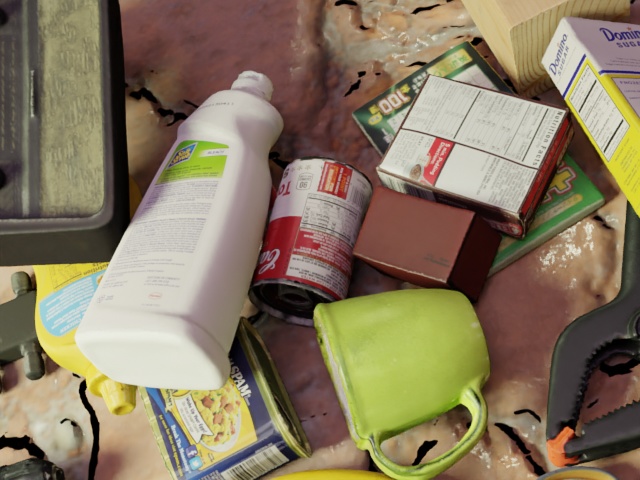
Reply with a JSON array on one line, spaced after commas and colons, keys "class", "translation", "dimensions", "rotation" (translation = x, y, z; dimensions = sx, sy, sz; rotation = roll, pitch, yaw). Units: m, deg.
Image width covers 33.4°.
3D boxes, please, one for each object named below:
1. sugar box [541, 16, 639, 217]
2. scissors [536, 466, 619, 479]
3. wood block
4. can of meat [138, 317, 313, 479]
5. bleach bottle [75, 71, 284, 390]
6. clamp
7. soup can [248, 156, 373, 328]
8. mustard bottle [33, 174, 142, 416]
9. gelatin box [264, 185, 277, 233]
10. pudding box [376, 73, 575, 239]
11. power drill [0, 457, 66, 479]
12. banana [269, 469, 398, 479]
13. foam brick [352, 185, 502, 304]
[{"class": "sugar box", "translation": [0.222, -0.076, 0.697], "dimensions": [0.093, 0.048, 0.176], "rotation": [2, 42, -20]}, {"class": "scissors", "translation": [0.095, 0.192, 0.602], "dimensions": [0.201, 0.016, 0.096], "rotation": [-21, 66, -18]}, {"class": "wood block", "translation": [0.145, -0.221, 0.811], "dimensions": [0.091, 0.090, 0.206], "rotation": [-25, 58, 3]}, {"class": "can of meat", "translation": [-0.064, 0.116, 0.707], "dimensions": [0.084, 0.057, 0.102], "rotation": [-28, 56, 3]}, {"class": "bleach bottle", "translation": [-0.075, -0.020, 0.735], "dimensions": [0.103, 0.068, 0.250], "rotation": [-1, 51, 27]}, {"class": "clamp", "translation": [0.219, 0.063, 0.659], "dimensions": [0.165, 0.036, 0.209], "rotation": [29, 70, 29]}, {"class": "soup can", "translation": [-0.005, 0.001, 0.746], "dimensions": [0.069, 0.068, 0.102], "rotation": [5, 63, 20]}, {"class": "mustard bottle", "translation": [-0.162, 0.040, 0.779], "dimensions": [0.096, 0.058, 0.192], "rotation": [-23, 57, 4]}, {"class": "gelatin box", "translation": [-0.077, -0.024, 0.805], "dimensions": [0.089, 0.030, 0.073], "rotation": [-33, 57, -2]}, {"class": "pudding box", "translation": [0.108, -0.061, 0.745], "dimensions": [0.114, 0.039, 0.090], "rotation": [21, 70, 25]}, {"class": "power drill", "translation": [-0.244, 0.239, 0.675], "dimensions": [0.184, 0.057, 0.187], "rotation": [-24, 43, 12]}, {"class": "banana", "translation": [0.028, 0.175, 0.656], "dimensions": [0.198, 0.037, 0.069], "rotation": [13, 65, 23]}, {"class": "foam brick", "translation": [0.072, 0.003, 0.721], "dimensions": [0.078, 0.051, 0.053], "rotation": [19, 82, 34]}]
